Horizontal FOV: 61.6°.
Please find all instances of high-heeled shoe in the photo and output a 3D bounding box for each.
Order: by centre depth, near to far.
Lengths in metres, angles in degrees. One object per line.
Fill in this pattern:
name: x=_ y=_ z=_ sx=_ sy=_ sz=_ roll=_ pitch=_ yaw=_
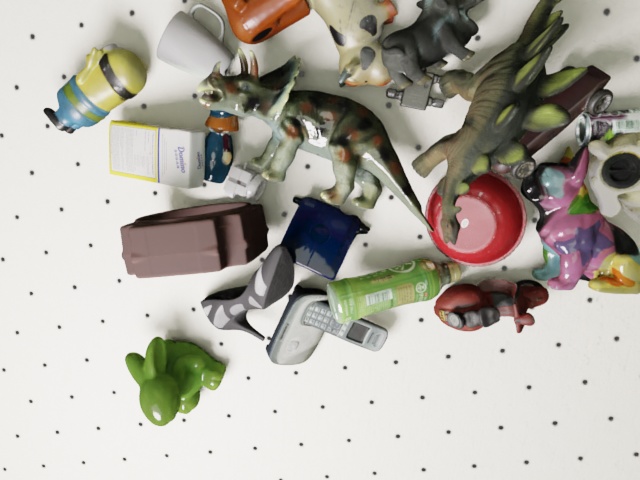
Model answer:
high-heeled shoe: x=-0.129 y=0.071 z=0.898 sx=0.145 sy=0.086 sz=0.248 roll=33 pitch=128 yaw=17

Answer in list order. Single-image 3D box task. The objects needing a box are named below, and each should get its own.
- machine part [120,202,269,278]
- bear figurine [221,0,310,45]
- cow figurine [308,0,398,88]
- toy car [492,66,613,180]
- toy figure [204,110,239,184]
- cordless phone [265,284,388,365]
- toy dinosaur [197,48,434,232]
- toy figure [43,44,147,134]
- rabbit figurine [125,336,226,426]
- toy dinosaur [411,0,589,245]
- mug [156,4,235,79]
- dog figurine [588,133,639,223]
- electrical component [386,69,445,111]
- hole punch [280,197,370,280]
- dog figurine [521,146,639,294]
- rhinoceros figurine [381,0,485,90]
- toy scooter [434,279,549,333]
machine part: x=-0.194 y=-0.006 z=0.856 sx=0.201 sy=0.201 sz=0.087 roll=-5 pitch=101 yaw=10
bear figurine: x=-0.119 y=-0.398 z=0.799 sx=0.132 sy=0.120 sz=0.195 roll=-29 pitch=93 yaw=10
cow figurine: x=0.050 y=-0.318 z=0.810 sx=0.127 sy=0.085 sz=0.194 roll=-35 pitch=99 yaw=8
toy car: x=0.340 y=-0.175 z=0.805 sx=0.202 sy=0.089 sz=0.053 roll=-42 pitch=134 yaw=12
toy figure: x=-0.168 y=-0.172 z=0.888 sx=0.064 sy=0.058 sz=0.154 roll=15 pitch=103 yaw=6
cordless phone: x=0.013 y=0.170 z=0.934 sx=0.184 sy=0.089 sz=0.146 roll=24 pitch=105 yaw=-3
toy dinosaur: x=0.016 y=-0.163 z=0.840 sx=0.405 sy=0.131 sz=0.192 roll=19 pitch=106 yaw=-3
toy figure: x=-0.366 y=-0.243 z=0.888 sx=0.180 sy=0.082 sz=0.089 roll=-40 pitch=106 yaw=10
rabbit figurine: x=-0.260 y=0.243 z=0.941 sx=0.121 sy=0.170 sz=0.159 roll=-32 pitch=98 yaw=13
toy dinosaur: x=0.261 y=-0.205 z=0.748 sx=0.105 sy=0.199 sz=0.471 roll=30 pitch=72 yaw=-25
mug: x=-0.186 y=-0.307 z=0.852 sx=0.107 sy=0.081 sz=0.109 roll=31 pitch=99 yaw=-12
dog figurine: x=0.441 y=-0.103 z=0.756 sx=0.121 sy=0.190 sz=0.172 roll=-36 pitch=100 yaw=30
electrical component: x=0.153 y=-0.238 z=0.845 sx=0.094 sy=0.021 sz=0.063 roll=12 pitch=105 yaw=6
hole punch: x=-0.002 y=-0.003 z=0.892 sx=0.142 sy=0.092 sz=0.115 roll=24 pitch=102 yaw=5
dog figurine: x=0.404 y=-0.033 z=0.819 sx=0.192 sy=0.108 sz=0.219 roll=2 pitch=101 yaw=8
rhinoceros figurine: x=0.167 y=-0.302 z=0.782 sx=0.190 sy=0.073 sz=0.112 roll=-39 pitch=108 yaw=-11
toy scooter: x=0.275 y=0.110 z=0.854 sx=0.184 sy=0.135 sz=0.075 roll=-11 pitch=103 yaw=12
